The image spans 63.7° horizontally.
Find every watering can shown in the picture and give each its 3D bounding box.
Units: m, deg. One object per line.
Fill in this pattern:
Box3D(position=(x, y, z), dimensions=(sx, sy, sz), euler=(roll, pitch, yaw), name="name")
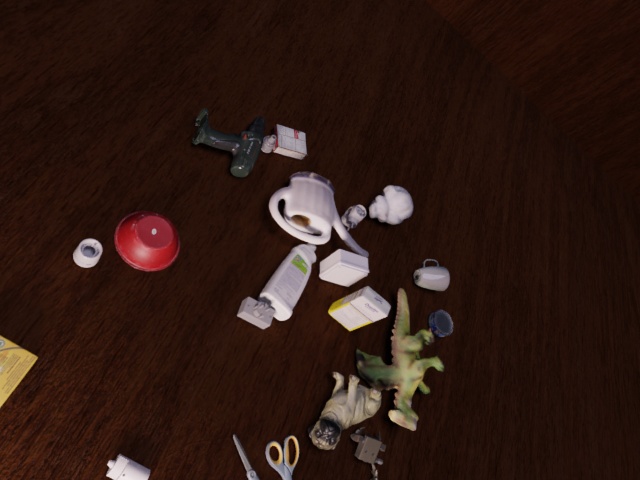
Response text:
Box3D(position=(0.005, -0.079, 1.562), dimensions=(0.345, 0.102, 0.229), euler=(22, 54, -24), name="watering can")

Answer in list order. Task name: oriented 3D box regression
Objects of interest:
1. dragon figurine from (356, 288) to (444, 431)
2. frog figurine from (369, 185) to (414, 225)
Box3D(position=(0.215, 0.340, 1.503), dimensions=(0.243, 0.119, 0.418), euler=(-2, 59, -28), name="dragon figurine")
Box3D(position=(0.239, -0.121, 1.753), dimensions=(0.159, 0.122, 0.138), euler=(6, 82, -47), name="frog figurine")
